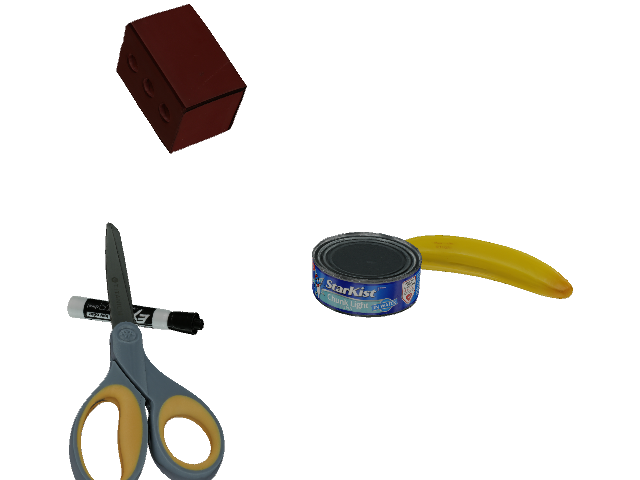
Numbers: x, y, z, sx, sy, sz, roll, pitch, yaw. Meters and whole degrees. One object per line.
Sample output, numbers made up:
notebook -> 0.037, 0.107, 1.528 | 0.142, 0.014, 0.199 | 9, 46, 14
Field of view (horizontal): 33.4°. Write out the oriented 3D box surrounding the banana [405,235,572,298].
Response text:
banana -> 0.158, 0.026, 1.092 | 0.198, 0.037, 0.069 | 8, 36, 11

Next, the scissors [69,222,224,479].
scissors -> -0.100, 0.070, 0.646 | 0.096, 0.201, 0.016 | 13, -45, -10

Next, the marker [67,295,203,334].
marker -> -0.157, 0.064, 0.907 | 0.121, 0.020, 0.020 | 7, 2, 15

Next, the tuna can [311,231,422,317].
tuna can -> 0.036, 0.026, 0.834 | 0.086, 0.034, 0.086 | 1, 25, -1

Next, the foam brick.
foam brick -> -0.095, -0.110, 0.723 | 0.051, 0.078, 0.053 | -25, -18, -29
